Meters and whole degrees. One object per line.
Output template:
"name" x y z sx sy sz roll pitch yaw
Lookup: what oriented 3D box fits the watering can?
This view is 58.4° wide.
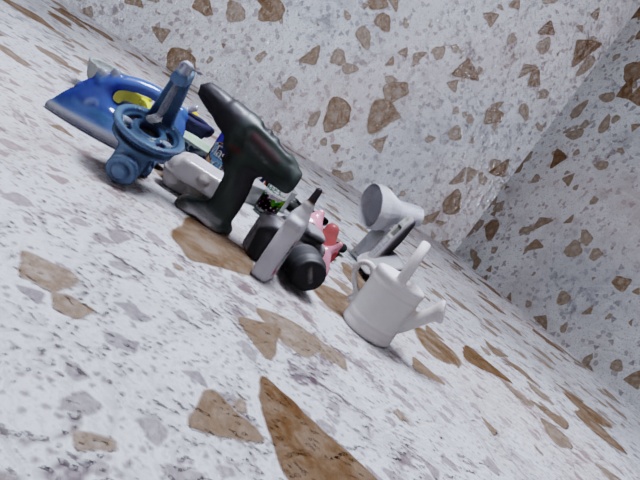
"watering can" 0.141 0.088 1.007 0.173 0.194 0.101 33 11 -11

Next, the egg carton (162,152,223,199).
"egg carton" -0.222 -0.107 1.082 0.150 0.069 0.107 33 11 -10

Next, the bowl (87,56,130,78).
"bowl" -0.482 -0.356 1.358 0.167 0.074 0.167 34 11 -7

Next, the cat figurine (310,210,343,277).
"cat figurine" -0.014 -0.002 1.131 0.128 0.117 0.067 31 11 -18

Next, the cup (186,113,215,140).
"cup" -0.312 -0.249 1.361 0.091 0.095 0.118 42 12 32

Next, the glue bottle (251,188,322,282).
"glue bottle" -0.048 -0.013 0.927 0.037 0.173 0.078 35 11 0

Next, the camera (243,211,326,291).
"camera" -0.043 0.018 1.002 0.144 0.100 0.136 29 12 -27

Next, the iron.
"iron" -0.361 -0.249 1.085 0.259 0.141 0.118 26 14 -40

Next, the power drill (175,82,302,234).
"power drill" -0.157 -0.128 0.997 0.230 0.208 0.075 33 11 -8

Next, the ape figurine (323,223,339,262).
"ape figurine" 0.012 0.004 1.253 0.078 0.092 0.076 35 11 2

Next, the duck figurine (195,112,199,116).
"duck figurine" -0.352 -0.305 1.506 0.105 0.086 0.077 32 11 -14

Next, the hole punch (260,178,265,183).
"hole punch" -0.184 -0.205 1.567 0.109 0.091 0.101 30 12 -25

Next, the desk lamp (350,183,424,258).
"desk lamp" 0.173 -0.027 1.553 0.204 0.213 0.117 28 12 -32

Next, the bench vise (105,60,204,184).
"bench vise" -0.277 -0.207 0.950 0.122 0.219 0.206 28 13 -32

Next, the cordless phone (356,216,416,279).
"cordless phone" 0.181 0.025 1.429 0.094 0.185 0.147 31 11 -20
